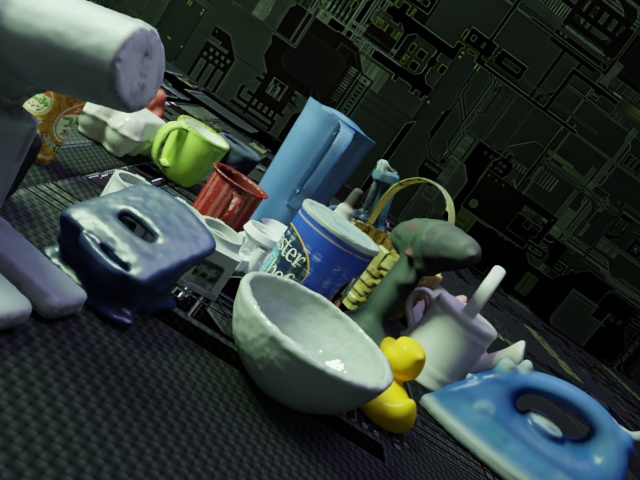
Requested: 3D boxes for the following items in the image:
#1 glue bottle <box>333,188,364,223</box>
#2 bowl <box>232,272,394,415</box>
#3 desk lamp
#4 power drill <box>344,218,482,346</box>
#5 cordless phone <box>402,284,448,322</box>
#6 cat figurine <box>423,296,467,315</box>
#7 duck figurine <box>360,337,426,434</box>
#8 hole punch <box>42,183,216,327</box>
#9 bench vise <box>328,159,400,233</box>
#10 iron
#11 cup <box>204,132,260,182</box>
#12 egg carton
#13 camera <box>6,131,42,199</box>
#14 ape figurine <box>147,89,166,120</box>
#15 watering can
[{"bbox_3d":[0.007,0.003,0.783,0.078,0.173,0.037,38,11,16],"label":"glue bottle"},{"bbox_3d":[-0.019,0.106,0.528,0.167,0.074,0.167,34,11,-7],"label":"bowl"},{"bbox_3d":[-0.213,-0.084,0.392,0.203,0.213,0.118,37,11,9],"label":"desk lamp"},{"bbox_3d":[0.120,0.059,0.786,0.076,0.208,0.229,32,11,-13],"label":"power drill"},{"bbox_3d":[0.220,0.081,1.053,0.147,0.185,0.094,43,14,37],"label":"cordless phone"},{"bbox_3d":[0.208,0.146,0.918,0.127,0.117,0.067,38,11,14],"label":"cat figurine"},{"bbox_3d":[0.082,0.148,0.620,0.078,0.086,0.104,29,12,-26],"label":"duck figurine"},{"bbox_3d":[-0.159,0.006,0.491,0.108,0.091,0.101,38,11,15],"label":"hole punch"},{"bbox_3d":[0.099,-0.043,1.126,0.121,0.219,0.208,43,14,37],"label":"bench vise"},{"bbox_3d":[0.267,0.224,0.702,0.258,0.141,0.119,35,11,2],"label":"iron"},{"bbox_3d":[-0.174,-0.136,1.040,0.091,0.095,0.118,38,11,17],"label":"cup"},{"bbox_3d":[-0.307,-0.180,0.899,0.107,0.069,0.150,34,11,-3],"label":"egg carton"},{"bbox_3d":[-0.314,-0.100,0.455,0.143,0.100,0.137,33,11,-9],"label":"camera"},{"bbox_3d":[-0.318,-0.240,1.061,0.076,0.092,0.077,26,14,-40],"label":"ape figurine"},{"bbox_3d":[0.208,0.123,0.816,0.173,0.194,0.101,34,11,-4],"label":"watering can"}]
